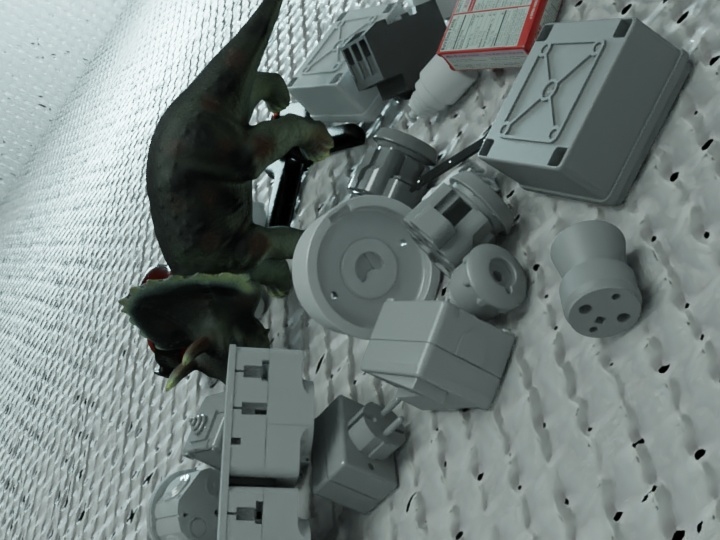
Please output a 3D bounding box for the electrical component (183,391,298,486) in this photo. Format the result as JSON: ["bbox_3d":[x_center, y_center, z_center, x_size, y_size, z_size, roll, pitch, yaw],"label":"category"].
[{"bbox_3d":[-0.094,0.133,0.873,0.062,0.096,0.061,-22,43,54],"label":"electrical component"}]

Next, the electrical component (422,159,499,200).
[{"bbox_3d":[0.076,-0.055,0.807,0.046,0.040,0.040,-46,28,20],"label":"electrical component"}]

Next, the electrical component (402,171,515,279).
[{"bbox_3d":[0.071,-0.032,0.758,0.057,0.078,0.058,-44,64,-5],"label":"electrical component"}]

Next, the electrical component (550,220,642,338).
[{"bbox_3d":[0.136,0.005,0.620,0.045,0.045,0.055,-45,30,33],"label":"electrical component"}]

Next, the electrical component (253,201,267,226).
[{"bbox_3d":[-0.147,-0.028,1.162,0.096,0.061,0.061,-42,53,38],"label":"electrical component"}]

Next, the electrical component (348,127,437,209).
[{"bbox_3d":[0.030,-0.083,0.903,0.057,0.058,0.078,-66,24,-2],"label":"electrical component"}]

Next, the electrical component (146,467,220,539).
[{"bbox_3d":[-0.132,0.204,0.896,0.051,0.080,0.080,-23,45,47],"label":"electrical component"}]

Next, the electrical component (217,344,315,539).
[{"bbox_3d":[-0.069,0.158,0.764,0.105,0.060,0.186,112,160,-68],"label":"electrical component"}]

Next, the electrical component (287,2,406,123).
[{"bbox_3d":[-0.003,-0.201,1.053,0.108,0.056,0.109,-55,29,-14],"label":"electrical component"}]

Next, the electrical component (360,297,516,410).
[{"bbox_3d":[0.046,0.059,0.719,0.096,0.062,0.061,-4,61,62],"label":"electrical component"}]

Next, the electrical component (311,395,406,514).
[{"bbox_3d":[0.006,0.118,0.753,0.076,0.047,0.065,-47,28,29],"label":"electrical component"}]

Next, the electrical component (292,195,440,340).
[{"bbox_3d":[0.000,0.000,0.821,0.060,0.108,0.108,-9,56,67],"label":"electrical component"}]

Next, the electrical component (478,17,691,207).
[{"bbox_3d":[0.144,-0.104,0.703,0.108,0.056,0.109,-63,25,-2],"label":"electrical component"}]

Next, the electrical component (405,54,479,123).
[{"bbox_3d":[0.067,-0.157,0.926,0.078,0.040,0.040,-46,29,32],"label":"electrical component"}]

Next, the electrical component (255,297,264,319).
[{"bbox_3d":[-0.123,0.027,1.105,0.040,0.040,0.078,-57,25,12],"label":"electrical component"}]

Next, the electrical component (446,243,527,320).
[{"bbox_3d":[0.079,0.015,0.724,0.062,0.048,0.048,-43,30,50],"label":"electrical component"}]

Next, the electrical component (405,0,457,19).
[{"bbox_3d":[0.097,-0.293,0.993,0.138,0.052,0.073,-55,26,15],"label":"electrical component"}]
